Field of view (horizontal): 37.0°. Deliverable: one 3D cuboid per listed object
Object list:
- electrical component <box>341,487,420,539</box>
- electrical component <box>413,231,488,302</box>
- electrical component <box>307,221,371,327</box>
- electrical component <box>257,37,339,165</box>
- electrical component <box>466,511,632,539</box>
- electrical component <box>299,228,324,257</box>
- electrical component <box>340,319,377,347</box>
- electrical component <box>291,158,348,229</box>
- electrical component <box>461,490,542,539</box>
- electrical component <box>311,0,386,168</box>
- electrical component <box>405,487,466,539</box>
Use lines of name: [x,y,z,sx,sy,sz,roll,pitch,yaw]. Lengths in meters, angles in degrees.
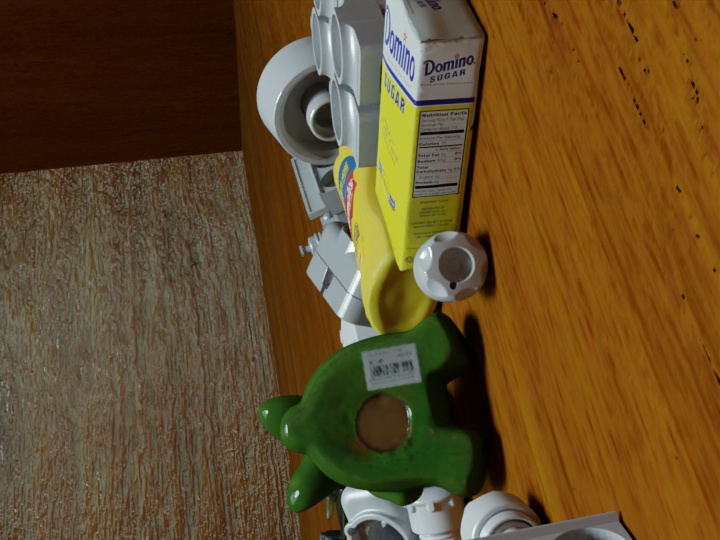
electrical component: [0.028,0.199,0.834,0.059,0.054,0.095,-37,-72,-57]
electrical component: [0.054,-0.001,0.672,0.062,0.043,0.043,149,114,-83]
electrical component: [0.000,0.000,0.926,0.095,0.054,0.059,51,123,51]
electrical component: [-0.032,-0.144,0.946,0.060,0.108,0.108,-118,22,-53]
electrical component: [0.062,0.154,0.468,0.078,0.121,0.063,-117,20,-68]
electrical component: [-0.022,-0.031,1.073,0.040,0.078,0.040,-19,-90,-90]
electrical component: [0.012,0.063,0.993,0.099,0.048,0.099,93,168,-47]
electrical component: [-0.015,-0.083,1.006,0.121,0.079,0.063,-110,-6,-58]
electrical component: [0.082,0.150,0.599,0.062,0.043,0.043,-160,63,-79]
electrical component: [0.003,-0.176,0.824,0.186,0.060,0.105,-105,12,-45]
electrical component: [0.059,0.186,0.791,0.048,0.048,0.062,-169,66,-81]
